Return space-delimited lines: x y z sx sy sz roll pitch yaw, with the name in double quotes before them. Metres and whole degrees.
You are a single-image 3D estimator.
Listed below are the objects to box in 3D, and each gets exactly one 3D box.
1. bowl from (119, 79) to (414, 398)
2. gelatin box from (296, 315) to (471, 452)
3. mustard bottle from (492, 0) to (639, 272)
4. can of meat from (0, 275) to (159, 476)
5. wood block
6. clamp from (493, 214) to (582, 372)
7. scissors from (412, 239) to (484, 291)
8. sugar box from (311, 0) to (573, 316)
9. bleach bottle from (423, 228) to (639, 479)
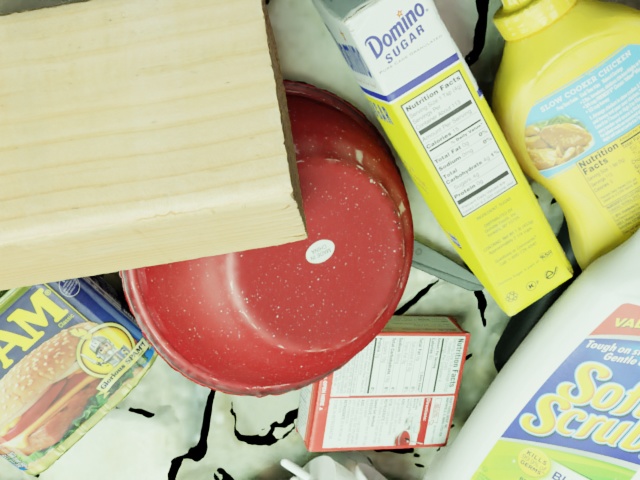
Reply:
"bowl" -0.012 0.004 0.515 0.161 0.055 0.162 -4 100 -26
"gelatin box" 0.035 0.080 0.604 0.089 0.030 0.073 2 109 -19
"mustard bottle" 0.142 -0.059 0.535 0.096 0.058 0.191 -32 109 11
"can of meat" -0.141 0.054 0.521 0.102 0.057 0.084 -42 120 1
"wood block" -0.115 -0.033 0.432 0.206 0.091 0.090 -10 79 1
"clamp" 0.163 -0.018 0.603 0.164 0.036 0.210 -18 113 -11
"scissors" -0.004 0.001 0.566 0.096 0.016 0.201 -48 116 1
"sugar box" 0.057 -0.054 0.523 0.048 0.093 0.176 -34 116 3
"bleach bottle" 0.144 0.058 0.529 0.102 0.068 0.251 28 120 8
